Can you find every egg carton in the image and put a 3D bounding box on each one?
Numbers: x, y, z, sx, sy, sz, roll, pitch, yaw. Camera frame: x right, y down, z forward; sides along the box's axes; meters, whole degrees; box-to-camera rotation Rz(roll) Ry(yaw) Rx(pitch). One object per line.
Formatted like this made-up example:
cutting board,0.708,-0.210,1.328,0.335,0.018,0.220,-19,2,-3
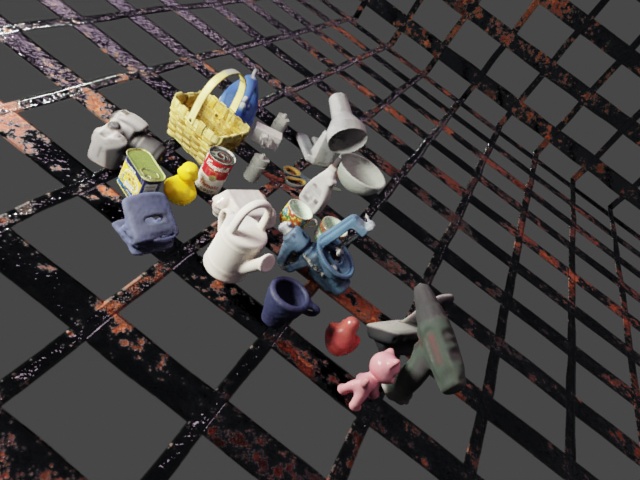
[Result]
egg carton,-0.177,-0.066,1.352,0.151,0.069,0.107,-5,51,-45

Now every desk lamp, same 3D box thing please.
desk lamp,0.036,-0.323,1.725,0.118,0.213,0.203,8,42,-35

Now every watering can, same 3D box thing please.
watering can,-0.154,-0.003,1.183,0.173,0.194,0.101,41,34,7

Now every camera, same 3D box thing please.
camera,-0.422,-0.218,1.291,0.137,0.100,0.143,32,34,-6

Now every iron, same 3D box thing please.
iron,-0.225,-0.388,1.638,0.119,0.141,0.258,24,35,-17

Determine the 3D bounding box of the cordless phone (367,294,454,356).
cordless phone,0.207,0.177,1.294,0.148,0.185,0.094,-1,48,-43

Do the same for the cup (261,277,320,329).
cup,-0.067,0.142,1.173,0.118,0.095,0.091,27,34,-13

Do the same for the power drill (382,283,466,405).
power drill,0.205,0.236,1.198,0.076,0.208,0.229,7,43,-36

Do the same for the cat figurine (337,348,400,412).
cat figurine,0.112,0.272,1.153,0.067,0.117,0.128,48,35,18

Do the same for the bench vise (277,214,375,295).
bench vise,0.012,0.012,1.289,0.208,0.219,0.121,22,36,-21

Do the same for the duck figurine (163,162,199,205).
duck figurine,-0.308,-0.136,1.306,0.078,0.086,0.104,27,35,-14

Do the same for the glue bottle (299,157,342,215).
glue bottle,0.011,-0.152,1.532,0.037,0.173,0.078,-14,57,-49

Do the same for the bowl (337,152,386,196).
bowl,0.114,-0.190,1.759,0.168,0.074,0.167,24,35,-18

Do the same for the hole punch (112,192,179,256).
hole punch,-0.341,-0.034,1.148,0.101,0.091,0.109,49,35,18

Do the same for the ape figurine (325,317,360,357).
ape figurine,0.054,0.198,1.215,0.078,0.092,0.076,40,34,7
